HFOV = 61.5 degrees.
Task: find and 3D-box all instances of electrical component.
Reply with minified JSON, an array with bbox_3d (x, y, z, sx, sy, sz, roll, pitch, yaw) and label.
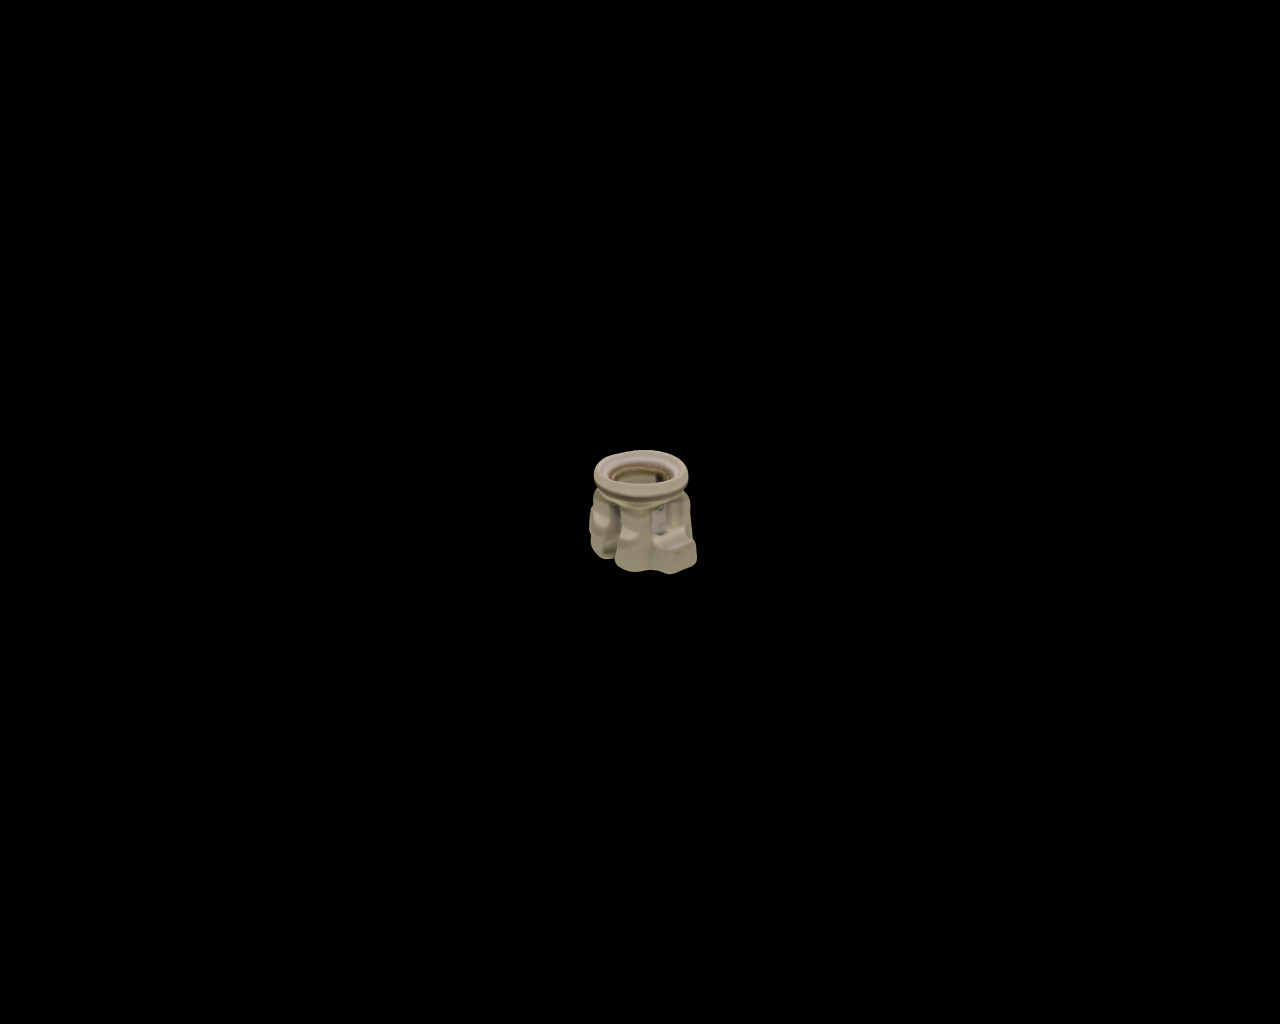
[{"bbox_3d":[0.001,-0.003,0.650,0.058,0.056,0.078,-21,33,-36],"label":"electrical component"}]
